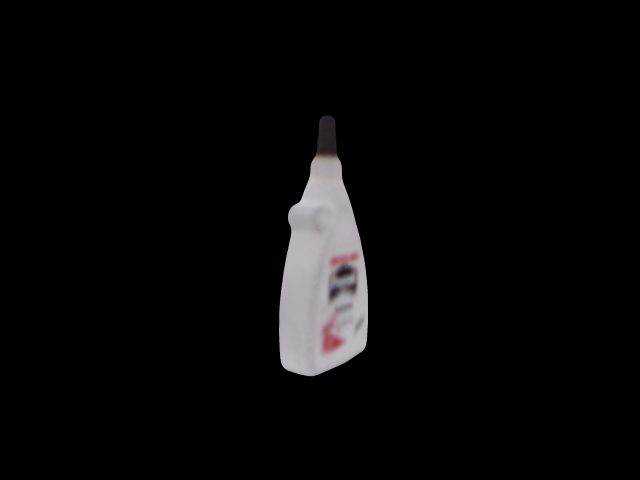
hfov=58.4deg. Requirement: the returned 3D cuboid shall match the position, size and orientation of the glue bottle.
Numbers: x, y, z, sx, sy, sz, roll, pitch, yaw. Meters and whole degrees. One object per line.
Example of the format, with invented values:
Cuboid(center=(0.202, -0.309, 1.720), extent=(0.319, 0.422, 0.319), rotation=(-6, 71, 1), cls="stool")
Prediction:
Cuboid(center=(0.004, 0.001, 0.400), extent=(0.037, 0.173, 0.078), rotation=(6, 10, 32), cls="glue bottle")
